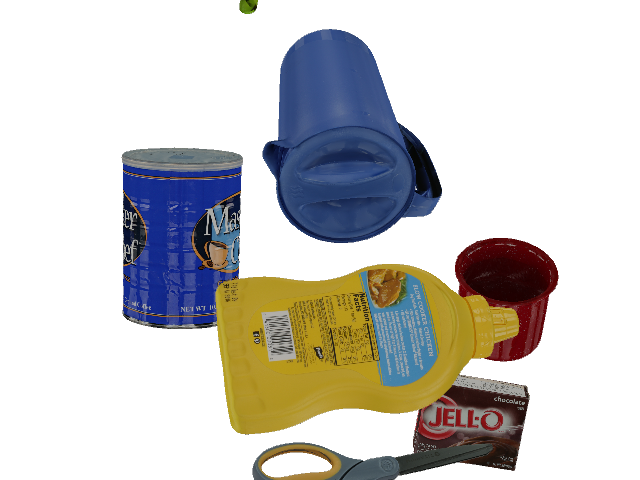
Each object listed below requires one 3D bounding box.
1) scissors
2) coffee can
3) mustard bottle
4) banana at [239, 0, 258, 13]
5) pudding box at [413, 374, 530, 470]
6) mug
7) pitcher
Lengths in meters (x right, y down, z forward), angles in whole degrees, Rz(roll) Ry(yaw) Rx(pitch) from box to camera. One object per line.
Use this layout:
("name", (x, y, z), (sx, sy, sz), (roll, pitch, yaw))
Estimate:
("scissors", (0.047, 0.198, 0.847), (0.201, 0.096, 0.016), (4, -44, -8))
("coffee can", (-0.120, -0.005, 0.922), (0.103, 0.140, 0.103), (2, 12, -1))
("mustard bottle", (0.032, 0.063, 0.680), (0.191, 0.096, 0.058), (-7, -29, -7))
("banana", (-0.108, -0.195, 0.683), (0.198, 0.069, 0.037), (19, -34, 28))
("pudding box", (0.162, 0.194, 1.154), (0.113, 0.090, 0.039), (8, 21, 2))
("mug", (0.165, 0.050, 0.999), (0.093, 0.081, 0.117), (-11, 41, -12))
("pitcher", (0.026, -0.115, 1.097), (0.145, 0.149, 0.243), (-20, 36, 10))
